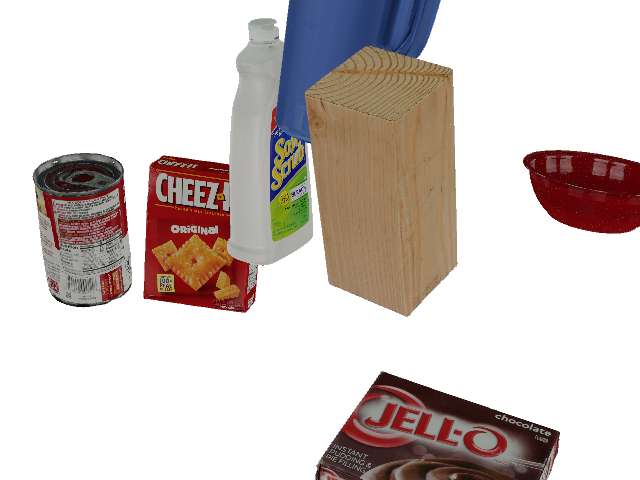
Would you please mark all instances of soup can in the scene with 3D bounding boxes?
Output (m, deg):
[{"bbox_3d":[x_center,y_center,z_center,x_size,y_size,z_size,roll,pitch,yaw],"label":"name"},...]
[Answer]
[{"bbox_3d":[-0.183,-0.008,0.830,0.068,0.102,0.068,0,30,0],"label":"soup can"}]

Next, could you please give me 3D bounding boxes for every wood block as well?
[{"bbox_3d":[0.057,-0.049,0.920,0.091,0.206,0.090,22,48,32],"label":"wood block"}]

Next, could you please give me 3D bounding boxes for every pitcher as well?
[{"bbox_3d":[0.035,-0.212,1.018,0.145,0.243,0.149,11,18,0],"label":"pitcher"}]

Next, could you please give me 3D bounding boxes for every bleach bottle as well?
[{"bbox_3d":[-0.059,-0.107,1.133,0.068,0.251,0.102,17,32,35],"label":"bleach bottle"}]

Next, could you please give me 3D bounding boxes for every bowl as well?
[{"bbox_3d":[0.289,-0.048,1.121,0.162,0.055,0.162,6,20,-2],"label":"bowl"}]

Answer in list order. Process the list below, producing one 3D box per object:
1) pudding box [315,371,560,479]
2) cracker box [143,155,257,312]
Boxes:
[{"bbox_3d":[0.066,0.126,0.592,0.114,0.039,0.089,18,35,19],"label":"pudding box"},{"bbox_3d":[-0.176,-0.008,1.602,0.164,0.214,0.072,8,19,9],"label":"cracker box"}]
